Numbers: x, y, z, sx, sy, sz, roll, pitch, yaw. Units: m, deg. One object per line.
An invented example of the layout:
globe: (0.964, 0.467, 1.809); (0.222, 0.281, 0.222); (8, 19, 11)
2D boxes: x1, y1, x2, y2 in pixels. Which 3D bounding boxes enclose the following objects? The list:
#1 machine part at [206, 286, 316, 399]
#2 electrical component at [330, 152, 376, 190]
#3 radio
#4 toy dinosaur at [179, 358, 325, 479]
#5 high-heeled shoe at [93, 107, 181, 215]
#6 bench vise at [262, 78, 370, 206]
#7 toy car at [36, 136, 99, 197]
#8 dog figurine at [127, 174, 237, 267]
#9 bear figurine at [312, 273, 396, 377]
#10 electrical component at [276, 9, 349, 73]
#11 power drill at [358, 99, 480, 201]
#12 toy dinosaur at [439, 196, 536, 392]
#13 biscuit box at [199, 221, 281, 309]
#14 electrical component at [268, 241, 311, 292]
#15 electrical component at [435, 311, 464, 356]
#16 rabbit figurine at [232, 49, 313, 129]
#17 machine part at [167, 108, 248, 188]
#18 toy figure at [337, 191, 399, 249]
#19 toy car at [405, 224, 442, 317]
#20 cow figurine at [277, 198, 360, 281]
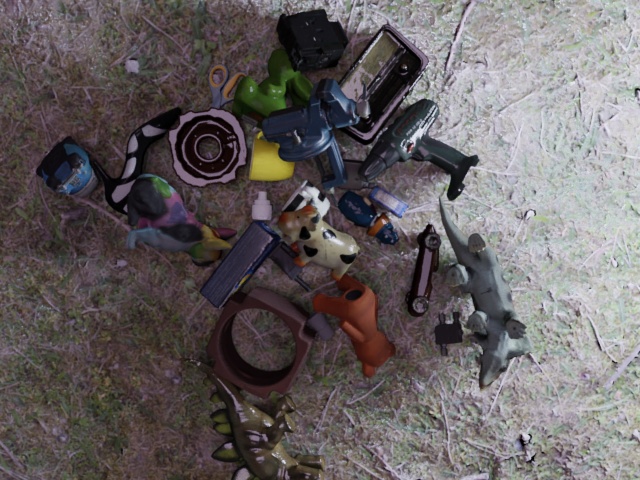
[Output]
machine part: (-0.124, 0.217, 1.151); (0.201, 0.087, 0.201); (26, 103, 4)
electrical component: (0.072, -0.151, 1.172); (0.102, 0.045, 0.078); (0, 113, 2)
radio: (0.118, -0.323, 1.147); (0.131, 0.073, 0.229); (38, 94, 0)
toy dinosaur: (-0.136, 0.432, 1.170); (0.199, 0.105, 0.471); (-30, 87, 5)
high-heeled shoe: (-0.371, -0.167, 1.169); (0.249, 0.086, 0.145); (-37, 112, -6)
bench vise: (0.009, -0.196, 1.084); (0.224, 0.129, 0.240); (-16, 125, 8)
toy car: (-0.525, -0.143, 1.147); (0.109, 0.162, 0.102); (-50, 135, -3)
dog figurine: (-0.287, -0.037, 1.142); (0.219, 0.108, 0.191); (8, 115, -5)
bear figurine: (0.084, 0.187, 1.163); (0.120, 0.132, 0.195); (-39, 126, -30)
electrical component: (-0.011, -0.420, 1.128); (0.134, 0.058, 0.115); (-18, 76, -25)
power drill: (0.217, -0.169, 1.141); (0.207, 0.086, 0.232); (33, 78, 3)
toy dinosaur: (0.347, 0.105, 1.133); (0.131, 0.192, 0.404); (-17, 76, 17)
biscuit box: (-0.171, 0.053, 1.165); (0.063, 0.059, 0.202); (40, 97, 9)
electrical component: (-0.055, 0.057, 1.166); (0.119, 0.075, 0.048); (41, 93, 3)
electrical component: (0.282, 0.204, 1.169); (0.021, 0.063, 0.094); (20, 64, -40)
rabbit figurine: (-0.087, -0.323, 1.134); (0.159, 0.121, 0.170); (25, 78, -1)
machine part: (-0.239, -0.198, 1.159); (0.179, 0.056, 0.179); (-1, 98, -5)
toy figure: (0.109, -0.046, 1.167); (0.154, 0.064, 0.058); (37, 55, -5)
toy car: (0.226, 0.066, 1.155); (0.053, 0.089, 0.202); (12, 91, 3)
cow figurine: (-0.002, -0.003, 1.106); (0.195, 0.086, 0.127); (26, 120, -30)
